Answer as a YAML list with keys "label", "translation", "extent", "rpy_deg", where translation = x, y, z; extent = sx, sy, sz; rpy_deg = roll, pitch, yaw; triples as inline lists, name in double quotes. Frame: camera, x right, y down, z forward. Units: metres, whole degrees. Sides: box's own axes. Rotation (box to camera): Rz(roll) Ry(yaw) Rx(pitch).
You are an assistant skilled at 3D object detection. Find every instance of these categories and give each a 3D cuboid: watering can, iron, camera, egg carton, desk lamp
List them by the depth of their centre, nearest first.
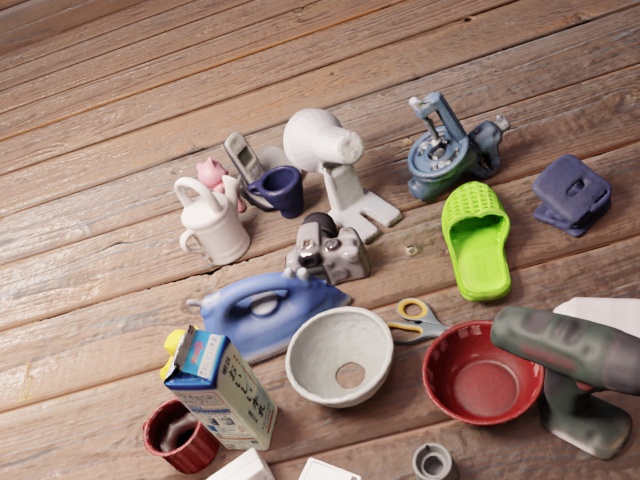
- label: "egg carton"
  translation: [0.390, 0.132, 0.766]
  extent: [0.150, 0.070, 0.107]
  rpy_deg: [-1, 47, 23]
- label: "iron"
  translation: [-0.085, 0.103, 0.949]
  extent: [0.258, 0.142, 0.118]
  rpy_deg: [-22, 42, 2]
- label: "camera"
  translation: [0.010, 0.004, 1.039]
  extent: [0.143, 0.101, 0.136]
  rpy_deg: [-12, 44, 13]
- label: "desk lamp"
  translation: [0.040, -0.133, 1.080]
  extent: [0.118, 0.214, 0.202]
  rpy_deg: [-37, 44, -15]
- label: "watering can"
  translation: [-0.217, -0.054, 1.127]
  extent: [0.100, 0.194, 0.173]
  rpy_deg: [-4, 46, 20]

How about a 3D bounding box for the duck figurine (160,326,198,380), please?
- label: "duck figurine"
  translation: [-0.232, 0.191, 0.966]
  extent: [0.105, 0.086, 0.077]
  rpy_deg: [-42, 45, -19]

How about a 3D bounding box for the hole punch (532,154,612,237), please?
- label: "hole punch"
  translation: [0.419, -0.077, 0.948]
  extent: [0.109, 0.091, 0.100]
  rpy_deg: [-39, 45, -17]

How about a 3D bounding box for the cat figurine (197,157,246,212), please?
- label: "cat figurine"
  translation: [-0.225, -0.125, 1.260]
  extent: [0.067, 0.118, 0.127]
  rpy_deg: [-28, 42, -5]

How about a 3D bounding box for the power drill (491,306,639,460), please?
- label: "power drill"
  translation: [0.313, 0.165, 0.662]
  extent: [0.228, 0.209, 0.076]
  rpy_deg: [23, 59, 38]

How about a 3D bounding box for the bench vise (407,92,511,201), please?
- label: "bench vise"
  translation: [0.239, -0.196, 1.051]
  extent: [0.208, 0.220, 0.121]
  rpy_deg: [-38, 44, -15]

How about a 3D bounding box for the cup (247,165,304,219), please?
- label: "cup"
  translation: [-0.083, -0.089, 1.178]
  extent: [0.117, 0.095, 0.091]
  rpy_deg: [-7, 45, 17]

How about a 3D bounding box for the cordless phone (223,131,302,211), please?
- label: "cordless phone"
  translation: [-0.125, -0.168, 1.208]
  extent: [0.093, 0.185, 0.148]
  rpy_deg: [9, 51, 31]

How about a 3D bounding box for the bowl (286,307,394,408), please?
- label: "bowl"
  translation: [0.037, 0.187, 0.861]
  extent: [0.167, 0.075, 0.167]
  rpy_deg: [-12, 43, 12]
